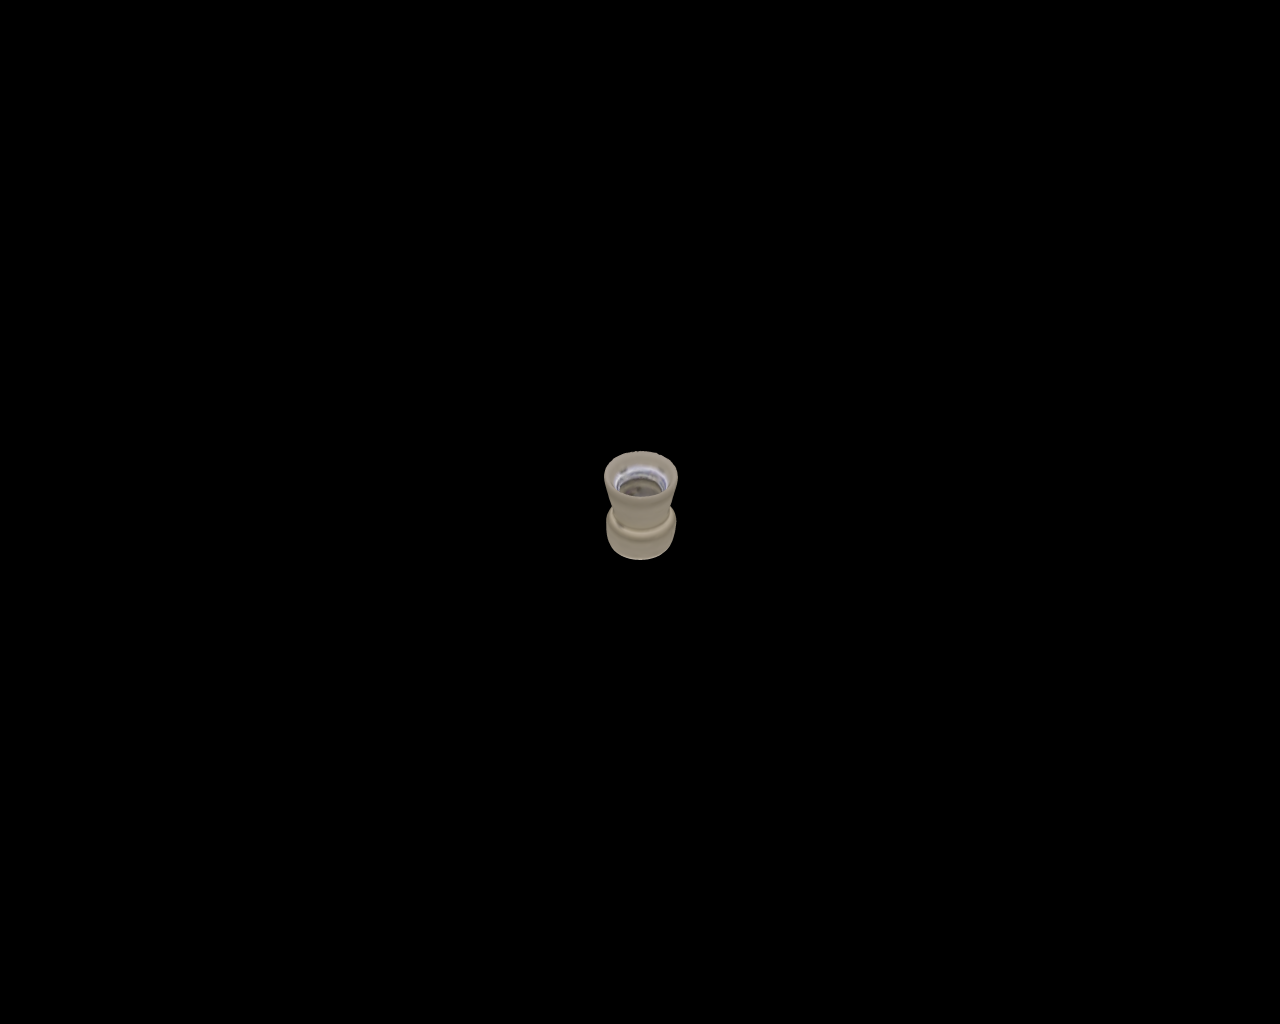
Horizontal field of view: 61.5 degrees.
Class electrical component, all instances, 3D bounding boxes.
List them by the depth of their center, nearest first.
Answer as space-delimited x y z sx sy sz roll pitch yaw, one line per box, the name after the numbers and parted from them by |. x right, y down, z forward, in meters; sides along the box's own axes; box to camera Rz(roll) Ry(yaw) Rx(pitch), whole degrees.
0.001 -0.003 0.650 0.045 0.055 0.045 0 42 0 | electrical component
